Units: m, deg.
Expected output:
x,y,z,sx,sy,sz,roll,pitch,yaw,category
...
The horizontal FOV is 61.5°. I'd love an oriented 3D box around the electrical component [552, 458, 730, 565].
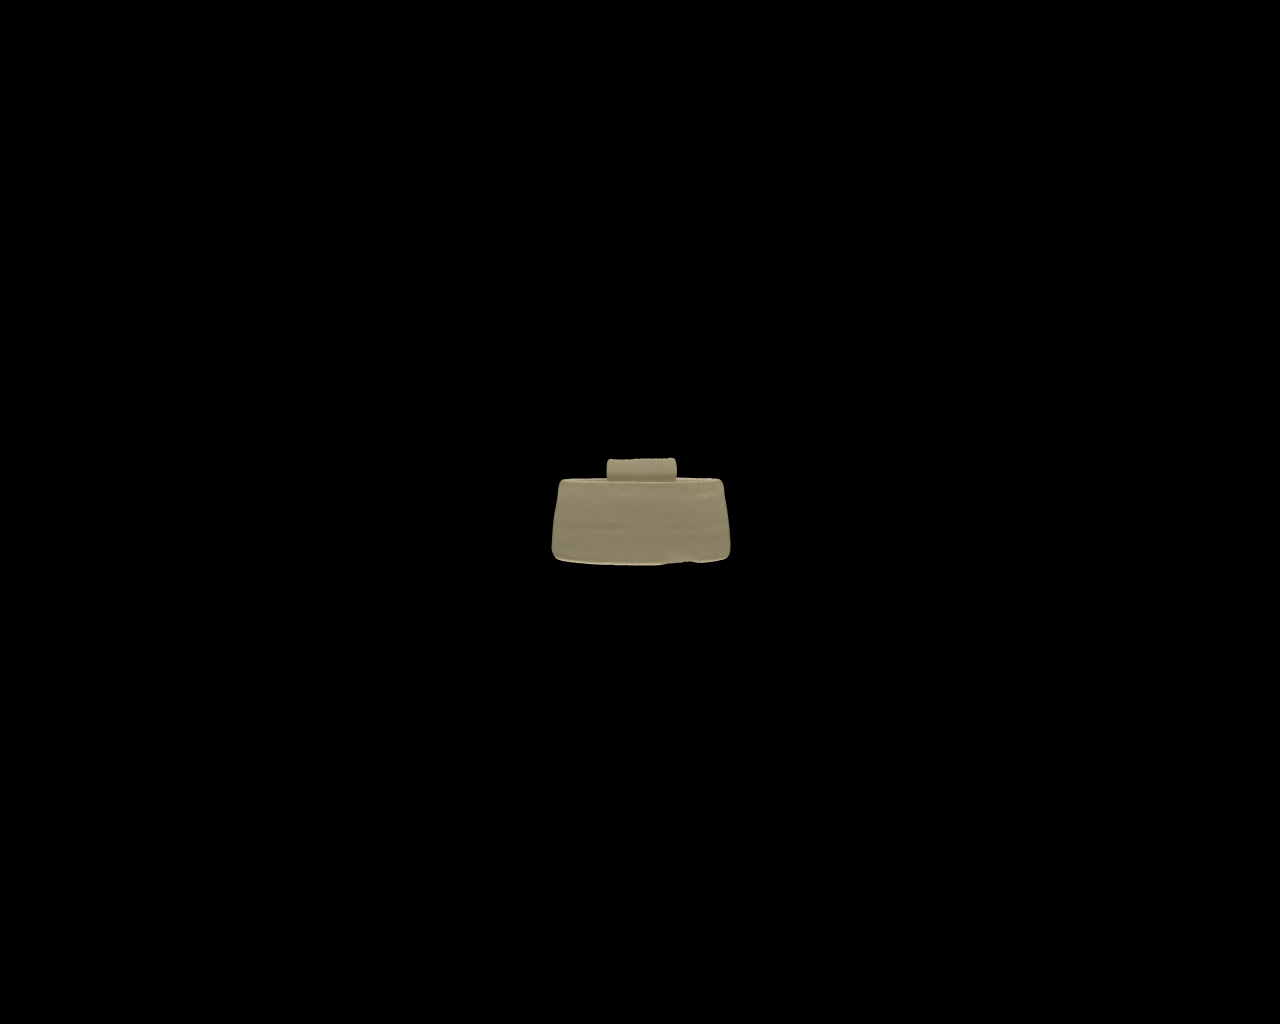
x,y,z,sx,sy,sz,roll,pitch,yaw,category
0.001,-0.003,0.650,0.108,0.060,0.108,0,2,0,electrical component
